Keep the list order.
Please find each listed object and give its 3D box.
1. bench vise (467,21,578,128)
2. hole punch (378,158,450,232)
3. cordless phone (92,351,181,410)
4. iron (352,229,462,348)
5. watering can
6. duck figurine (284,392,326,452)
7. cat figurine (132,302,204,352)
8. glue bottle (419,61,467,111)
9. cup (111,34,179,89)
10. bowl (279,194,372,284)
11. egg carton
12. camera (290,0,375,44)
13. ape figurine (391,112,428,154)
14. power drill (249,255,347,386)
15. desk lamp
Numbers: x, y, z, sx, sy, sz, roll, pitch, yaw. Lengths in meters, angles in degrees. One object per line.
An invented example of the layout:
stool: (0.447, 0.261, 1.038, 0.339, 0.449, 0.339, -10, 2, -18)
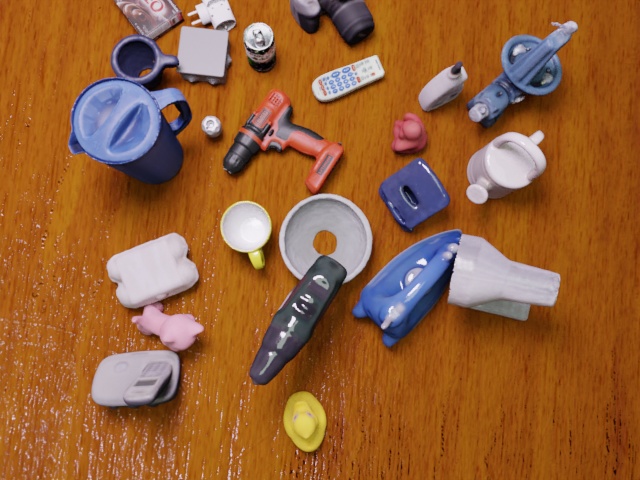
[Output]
bench vise: (0.363, -0.285, 1.010, 0.121, 0.219, 0.207, 30, 85, 1)
hole punch: (0.171, -0.081, 1.051, 0.101, 0.091, 0.108, -34, 87, -4)
cordless phone: (-0.318, 0.243, 0.960, 0.147, 0.185, 0.094, -6, 86, -2)
iron: (0.179, 0.068, 1.014, 0.118, 0.141, 0.258, 43, 85, 2)
watering can: (0.331, -0.130, 1.010, 0.101, 0.194, 0.173, 26, 85, 0)
duck figurine: (-0.026, 0.327, 1.014, 0.077, 0.086, 0.104, -12, 86, -3)
cat figurine: (-0.266, 0.155, 1.003, 0.128, 0.117, 0.067, 18, 85, 0)
glue bottle: (0.229, -0.284, 1.028, 0.078, 0.173, 0.037, -25, 86, -4)
cup: (-0.310, -0.316, 1.050, 0.118, 0.095, 0.092, -2, 85, -2)
bowl: (0.010, 0.004, 1.047, 0.167, 0.074, 0.167, 0, 85, -2)
egg carton: (-0.300, 0.057, 1.034, 0.150, 0.069, 0.107, -23, 87, -4)
camera: (0.032, -0.437, 1.070, 0.143, 0.100, 0.137, -29, 87, -4)
ape figurine: (0.166, -0.198, 1.060, 0.076, 0.092, 0.078, 42, 85, 2)
power drill: (-0.037, 0.133, 0.968, 0.075, 0.208, 0.230, 33, 85, 1)
desk lamp: (0.303, 0.070, 0.983, 0.203, 0.213, 0.118, 13, 85, -1)
